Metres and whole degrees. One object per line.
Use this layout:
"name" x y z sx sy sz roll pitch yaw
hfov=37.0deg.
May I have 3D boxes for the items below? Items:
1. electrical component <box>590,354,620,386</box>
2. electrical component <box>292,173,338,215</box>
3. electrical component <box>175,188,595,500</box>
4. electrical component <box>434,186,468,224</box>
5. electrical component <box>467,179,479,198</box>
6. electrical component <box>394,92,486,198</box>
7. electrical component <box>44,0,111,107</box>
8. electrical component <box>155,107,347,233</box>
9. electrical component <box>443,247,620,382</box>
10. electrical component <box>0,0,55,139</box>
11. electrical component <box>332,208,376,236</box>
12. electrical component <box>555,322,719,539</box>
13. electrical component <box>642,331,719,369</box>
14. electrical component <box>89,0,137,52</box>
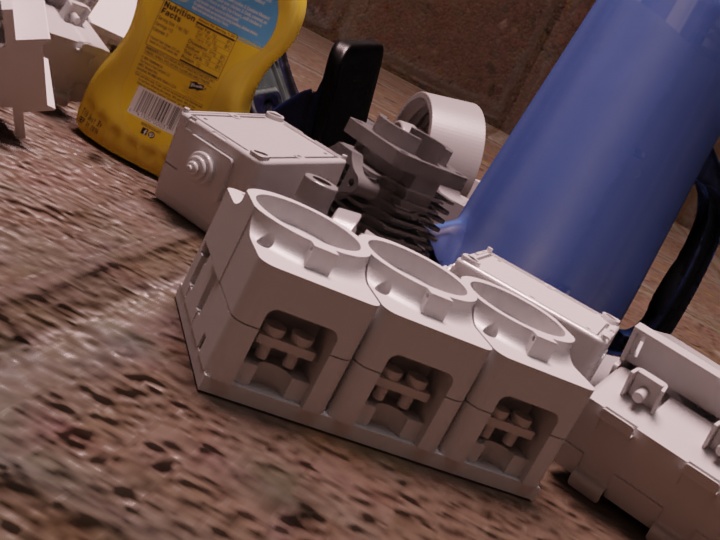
"electrical component" 0.132 0.065 0.579 0.040 0.040 0.078 24 13 -15
"electrical component" -0.032 -0.015 0.513 0.048 0.062 0.048 26 13 -6
"electrical component" 0.010 0.025 0.440 0.150 0.061 0.089 22 14 -22
"electrical component" 0.040 -0.050 0.803 0.089 0.055 0.050 29 13 7
"electrical component" 0.129 -0.037 0.940 0.089 0.050 0.056 36 16 32
"electrical component" 0.054 -0.100 0.918 0.060 0.108 0.108 16 16 -21
"electrical component" -0.210 -0.141 0.623 0.121 0.078 0.063 8 39 -56
"electrical component" -0.065 -0.048 0.592 0.062 0.061 0.096 34 23 26
"electrical component" 0.072 0.032 0.538 0.096 0.061 0.062 30 14 14
"electrical component" -0.189 -0.109 0.541 0.064 0.081 0.042 -6 49 -16
"electrical component" 0.000 0.000 0.558 0.055 0.048 0.066 34 13 -4
"electrical component" 0.152 0.090 0.465 0.121 0.078 0.063 34 37 26
"electrical component" 0.183 0.070 0.648 0.077 0.047 0.066 14 17 -46
"electrical component" -0.150 -0.176 0.798 0.105 0.060 0.186 23 32 -19
